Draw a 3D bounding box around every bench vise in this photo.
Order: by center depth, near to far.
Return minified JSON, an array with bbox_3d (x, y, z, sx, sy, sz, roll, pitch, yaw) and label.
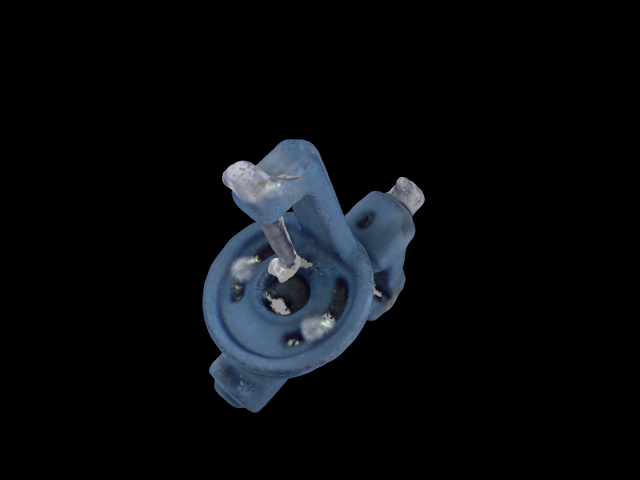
[{"bbox_3d":[-0.007,-0.003,0.404,0.121,0.220,0.208,20,52,17],"label":"bench vise"}]
